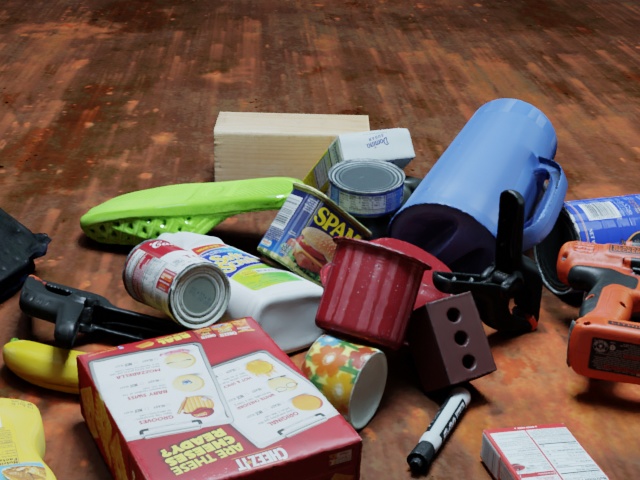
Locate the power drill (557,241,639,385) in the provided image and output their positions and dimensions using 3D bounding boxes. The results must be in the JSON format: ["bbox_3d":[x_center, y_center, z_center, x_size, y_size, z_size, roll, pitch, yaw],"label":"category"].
[{"bbox_3d":[0.311,0.065,1.009,0.184,0.057,0.187,6,28,16],"label":"power drill"}]

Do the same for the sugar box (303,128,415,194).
[{"bbox_3d":[0.043,-0.086,1.320,0.093,0.048,0.176,-8,-16,-19],"label":"sugar box"}]

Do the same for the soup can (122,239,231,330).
[{"bbox_3d":[-0.140,0.042,1.036,0.068,0.068,0.102,-14,20,-32],"label":"soup can"}]

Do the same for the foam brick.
[{"bbox_3d":[0.116,0.094,0.971,0.052,0.078,0.051,-13,-10,-27],"label":"foam brick"}]

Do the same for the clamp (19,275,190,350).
[{"bbox_3d":[-0.221,0.074,1.045,0.164,0.036,0.210,11,4,-40],"label":"clamp"}]

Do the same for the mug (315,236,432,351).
[{"bbox_3d":[0.038,0.049,0.961,0.093,0.081,0.117,21,-8,-29],"label":"mug"}]

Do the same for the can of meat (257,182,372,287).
[{"bbox_3d":[-0.007,0.001,1.125,0.102,0.084,0.058,38,-10,-38],"label":"can of meat"}]

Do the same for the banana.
[{"bbox_3d":[-0.214,0.114,0.973,0.198,0.037,0.069,9,25,16],"label":"banana"}]

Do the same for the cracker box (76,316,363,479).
[{"bbox_3d":[-0.088,0.150,0.856,0.164,0.072,0.214,-11,27,-24],"label":"cracker box"}]

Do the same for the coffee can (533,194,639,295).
[{"bbox_3d":[0.322,0.003,1.181,0.140,0.103,0.103,-6,25,-17],"label":"coffee can"}]

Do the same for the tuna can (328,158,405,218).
[{"bbox_3d":[0.051,-0.058,1.189,0.086,0.034,0.086,1,30,-1],"label":"tuna can"}]

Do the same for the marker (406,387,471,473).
[{"bbox_3d":[0.101,0.161,0.907,0.020,0.020,0.121,12,25,22],"label":"marker"}]

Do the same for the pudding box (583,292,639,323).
[{"bbox_3d":[0.323,0.082,1.075,0.113,0.039,0.090,5,26,12],"label":"pudding box"}]

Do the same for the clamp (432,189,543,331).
[{"bbox_3d":[0.182,0.029,1.045,0.039,0.120,0.171,40,0,41],"label":"clamp"}]

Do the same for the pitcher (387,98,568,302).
[{"bbox_3d":[0.188,-0.054,1.179,0.149,0.145,0.242,29,48,8],"label":"pitcher"}]

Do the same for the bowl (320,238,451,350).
[{"bbox_3d":[0.084,0.045,1.060,0.162,0.055,0.162,23,21,-10],"label":"bowl"}]

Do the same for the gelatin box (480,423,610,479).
[{"bbox_3d":[0.178,0.183,0.847,0.073,0.030,0.089,-3,24,-14],"label":"gelatin box"}]

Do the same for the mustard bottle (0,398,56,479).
[{"bbox_3d":[-0.239,0.187,0.776,0.096,0.058,0.192,-8,25,-20],"label":"mustard bottle"}]

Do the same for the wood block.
[{"bbox_3d":[-0.038,-0.118,1.453,0.206,0.091,0.090,2,24,0],"label":"wood block"}]

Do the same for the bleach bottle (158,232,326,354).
[{"bbox_3d":[-0.104,0.043,1.112,0.102,0.068,0.251,-9,23,-39],"label":"bleach bottle"}]
